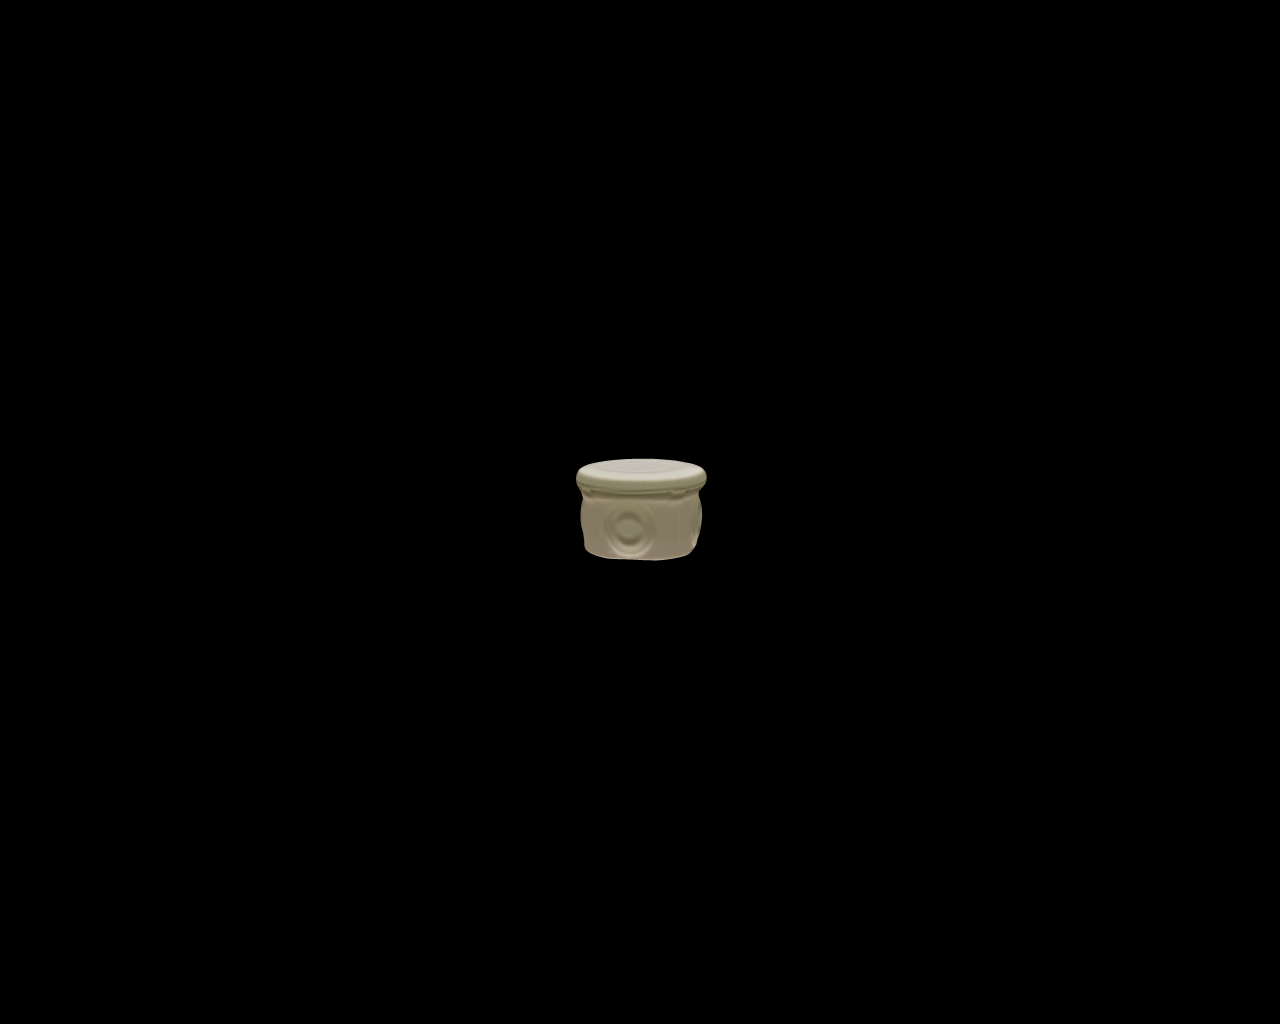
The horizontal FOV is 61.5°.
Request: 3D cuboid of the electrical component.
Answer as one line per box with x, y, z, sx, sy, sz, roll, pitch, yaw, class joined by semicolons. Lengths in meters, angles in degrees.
0.001;-0.003;0.650;0.080;0.051;0.080;0;12;0;electrical component
